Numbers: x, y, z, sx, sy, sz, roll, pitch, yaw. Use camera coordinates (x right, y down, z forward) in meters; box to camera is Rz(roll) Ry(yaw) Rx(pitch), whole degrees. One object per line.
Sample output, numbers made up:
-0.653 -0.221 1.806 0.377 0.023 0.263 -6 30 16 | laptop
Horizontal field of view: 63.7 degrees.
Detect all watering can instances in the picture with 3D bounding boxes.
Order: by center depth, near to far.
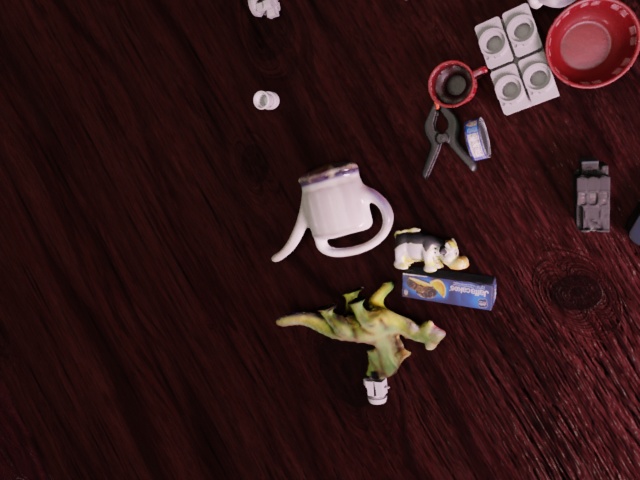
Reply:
0.004 -0.062 1.234 0.346 0.105 0.224 -12 94 27 | watering can

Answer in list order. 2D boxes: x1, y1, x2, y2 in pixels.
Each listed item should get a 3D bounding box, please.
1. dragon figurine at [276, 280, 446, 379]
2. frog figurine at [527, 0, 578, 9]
0.105 0.240 1.252 0.407 0.124 0.241 -20 100 28 | dragon figurine
0.421 -0.498 0.965 0.160 0.121 0.138 19 86 52 | frog figurine
